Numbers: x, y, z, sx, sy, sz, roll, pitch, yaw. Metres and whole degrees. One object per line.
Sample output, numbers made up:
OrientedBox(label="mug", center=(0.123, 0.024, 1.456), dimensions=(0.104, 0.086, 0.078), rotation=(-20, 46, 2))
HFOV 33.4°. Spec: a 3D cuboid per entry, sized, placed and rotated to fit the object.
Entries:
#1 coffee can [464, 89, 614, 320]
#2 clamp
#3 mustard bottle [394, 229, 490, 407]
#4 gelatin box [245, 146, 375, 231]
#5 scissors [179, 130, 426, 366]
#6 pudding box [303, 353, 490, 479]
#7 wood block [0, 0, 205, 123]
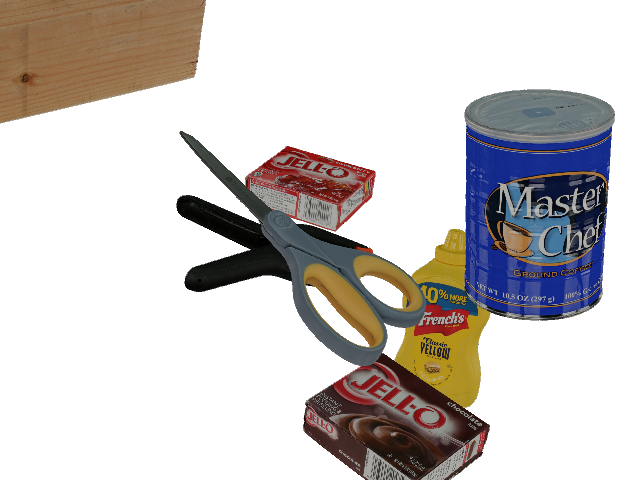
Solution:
OrientedBox(label="coffee can", center=(0.156, -0.028, 0.772), dimensions=(0.103, 0.140, 0.103), rotation=(-3, 24, 1))
OrientedBox(label="clamp", center=(-0.048, 0.015, 1.090), dimensions=(0.210, 0.036, 0.164), rotation=(10, 29, -9))
OrientedBox(label="mustard bottle", center=(0.137, 0.082, 1.169), dimensions=(0.096, 0.192, 0.058), rotation=(12, 15, 20))
OrientedBox(label="gelatin box", center=(-0.009, -0.046, 0.907), dimensions=(0.089, 0.030, 0.073), rotation=(18, 32, 21))
OrientedBox(label="scissors", center=(-0.007, -0.004, 0.668), dimensions=(0.096, 0.016, 0.202), rotation=(-6, 49, -36))
OrientedBox(label="pudding box", center=(0.057, 0.143, 0.813), dimensions=(0.114, 0.039, 0.089), rotation=(34, 43, 31))
OrientedBox(label="wood block", center=(-0.203, -0.165, 0.836), dimensions=(0.205, 0.091, 0.090), rotation=(-20, 51, -34))
